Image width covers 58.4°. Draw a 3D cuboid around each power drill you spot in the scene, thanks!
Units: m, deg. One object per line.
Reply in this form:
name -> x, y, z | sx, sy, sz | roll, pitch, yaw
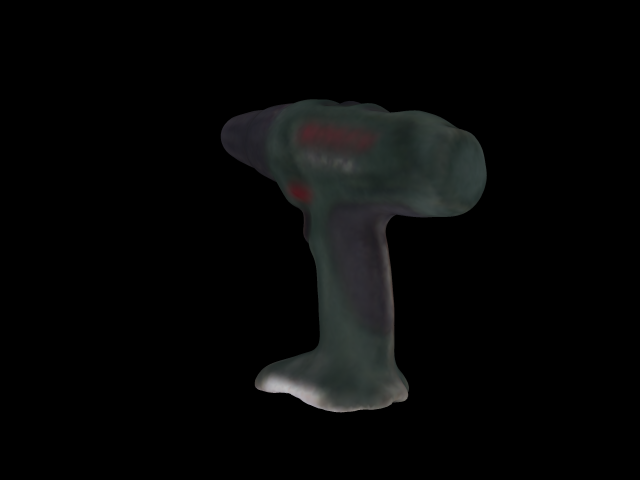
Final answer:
power drill -> 0.004, 0.001, 0.400 | 0.228, 0.208, 0.076 | 0, 0, 44
